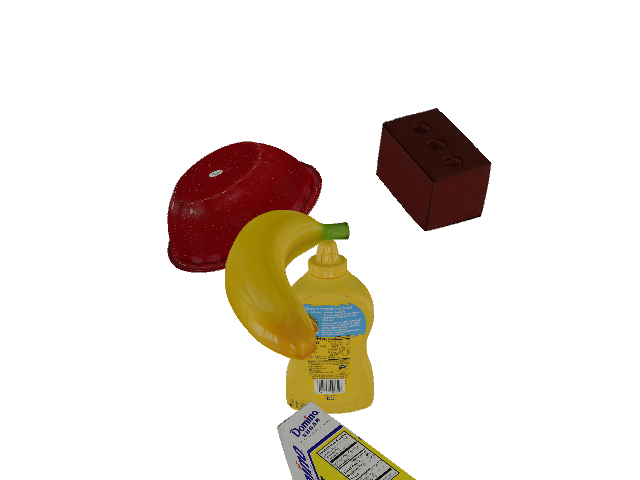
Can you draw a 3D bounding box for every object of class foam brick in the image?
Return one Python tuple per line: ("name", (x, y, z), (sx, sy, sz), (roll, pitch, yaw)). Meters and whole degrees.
("foam brick", (0.085, -0.054, 0.814), (0.052, 0.051, 0.078), (-17, 47, -24))

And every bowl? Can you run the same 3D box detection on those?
("bowl", (-0.083, -0.043, 0.985), (0.162, 0.055, 0.162), (-22, 30, 14))

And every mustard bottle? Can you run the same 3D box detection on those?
("mustard bottle", (0.009, 0.090, 1.136), (0.096, 0.192, 0.058), (0, 23, 2))

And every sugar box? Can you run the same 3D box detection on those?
("sugar box", (0.041, 0.209, 0.844), (0.048, 0.093, 0.176), (-36, 41, -27))

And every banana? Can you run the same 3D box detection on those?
("banana", (-0.026, 0.017, 0.660), (0.070, 0.037, 0.197), (0, 22, 8))
